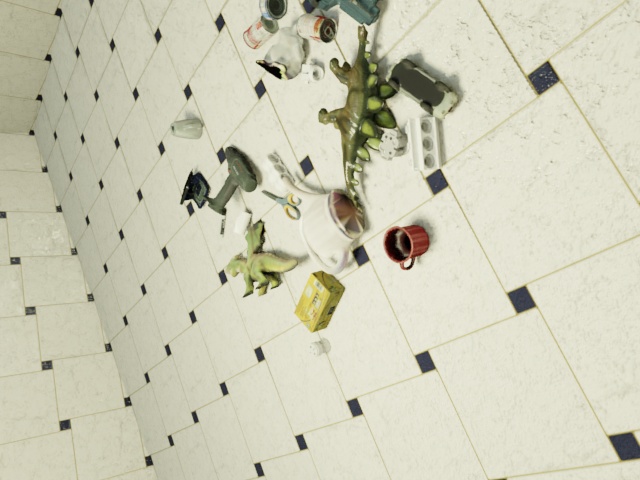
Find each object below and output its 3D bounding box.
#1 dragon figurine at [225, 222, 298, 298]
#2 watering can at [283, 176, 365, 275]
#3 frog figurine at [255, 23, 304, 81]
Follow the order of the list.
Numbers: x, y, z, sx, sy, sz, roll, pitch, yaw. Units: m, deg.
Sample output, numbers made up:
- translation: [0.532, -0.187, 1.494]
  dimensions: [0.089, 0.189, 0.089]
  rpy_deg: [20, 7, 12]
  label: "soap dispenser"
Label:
- translation: [-0.206, 0.055, 1.739]
  dimensions: [0.404, 0.122, 0.246]
  rpy_deg: [-36, 63, 42]
  label: "dragon figurine"
- translation: [0.005, -0.075, 1.483]
  dimensions: [0.221, 0.104, 0.351]
  rpy_deg: [-37, 70, 42]
  label: "watering can"
- translation: [-0.096, -0.564, 1.538]
  dimensions: [0.138, 0.121, 0.161]
  rpy_deg: [18, 74, 52]
  label: "frog figurine"
